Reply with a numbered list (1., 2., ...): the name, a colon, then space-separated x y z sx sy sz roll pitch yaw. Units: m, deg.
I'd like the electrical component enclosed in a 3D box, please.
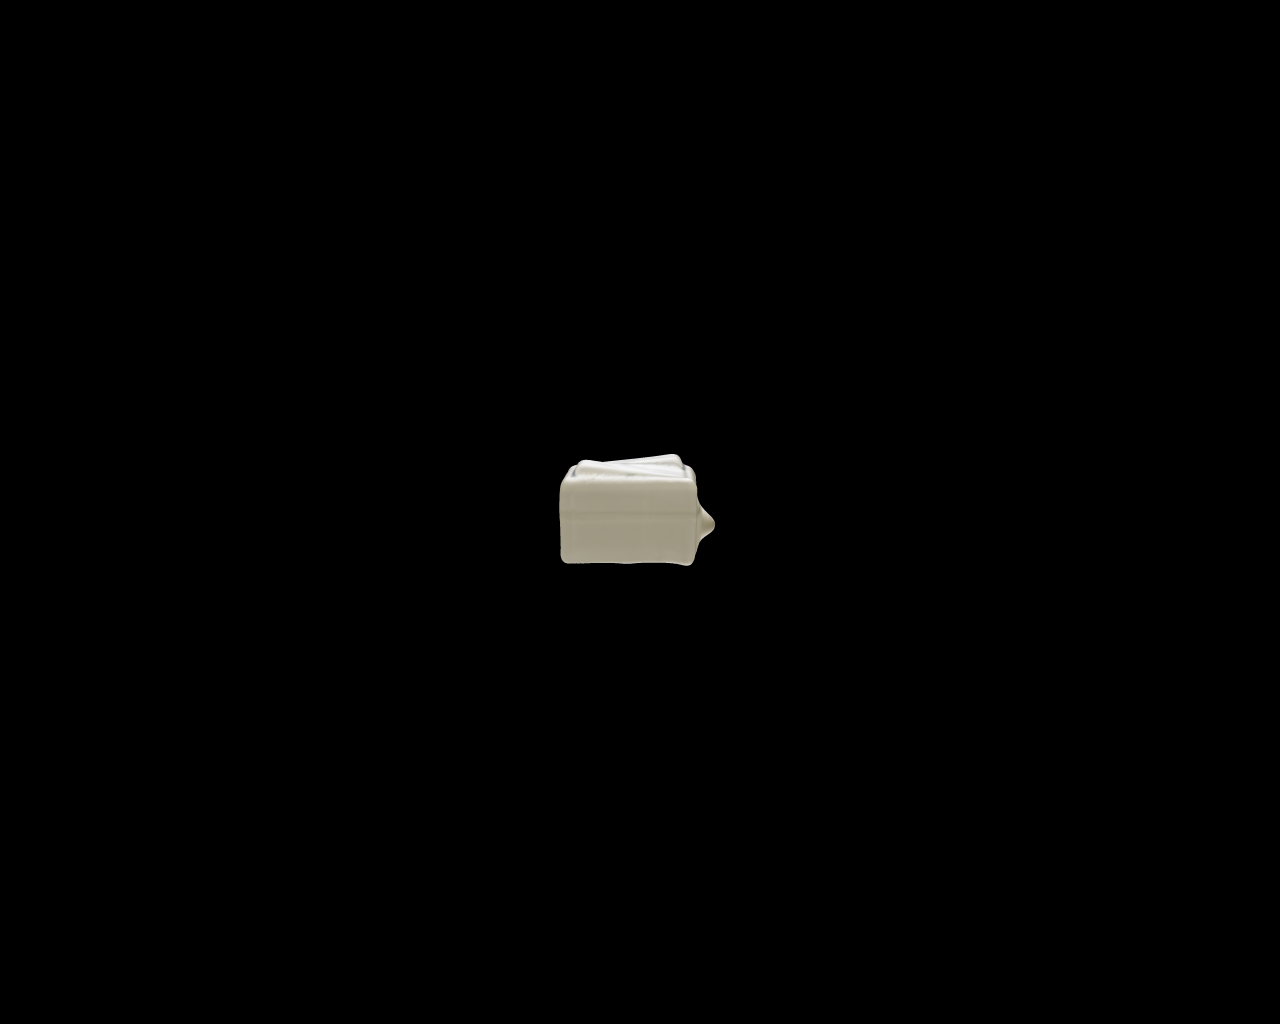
1. electrical component: 0.001 -0.003 0.650 0.096 0.061 0.062 0 12 2
